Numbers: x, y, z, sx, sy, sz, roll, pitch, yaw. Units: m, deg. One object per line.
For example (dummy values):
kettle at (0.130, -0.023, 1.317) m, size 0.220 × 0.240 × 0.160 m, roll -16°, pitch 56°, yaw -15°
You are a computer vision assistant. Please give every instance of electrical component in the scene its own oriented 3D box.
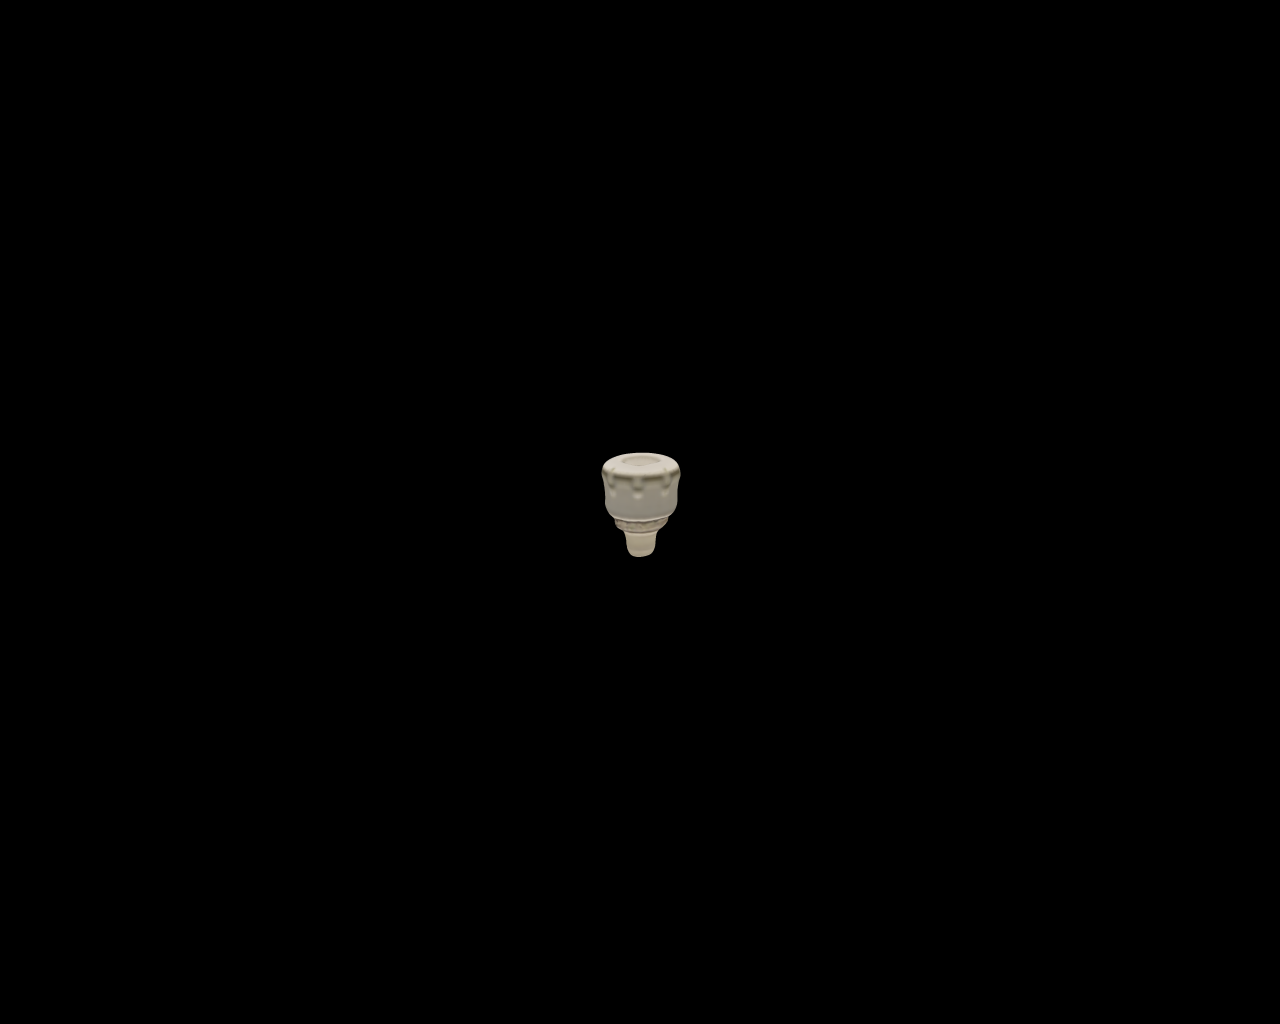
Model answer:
electrical component at (0.001, -0.003, 0.650) m, size 0.048 × 0.062 × 0.048 m, roll 0°, pitch 16°, yaw 0°
